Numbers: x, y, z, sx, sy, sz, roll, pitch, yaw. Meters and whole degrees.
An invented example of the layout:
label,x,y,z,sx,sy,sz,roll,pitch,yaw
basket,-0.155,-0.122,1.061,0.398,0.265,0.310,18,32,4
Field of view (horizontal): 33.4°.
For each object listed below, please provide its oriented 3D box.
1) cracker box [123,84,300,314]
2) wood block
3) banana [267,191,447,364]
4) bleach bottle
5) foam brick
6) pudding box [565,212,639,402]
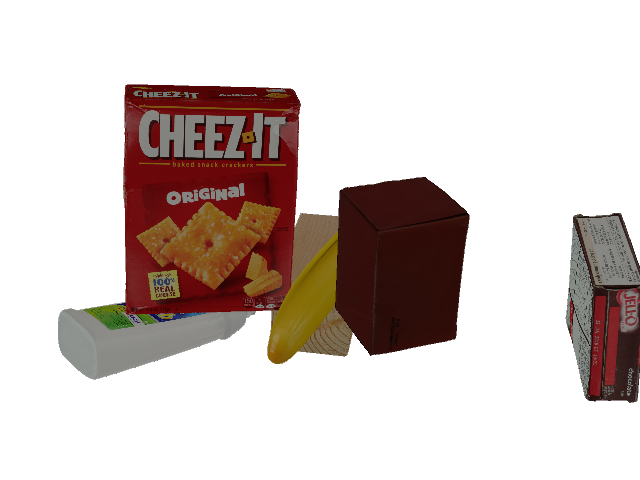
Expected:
label,x,y,z,sx,sy,sz,roll,pitch,yaw
cracker box,-0.107,-0.037,1.027,0.164,0.214,0.072,0,20,-10
wood block,0.003,0.047,1.270,0.091,0.090,0.206,6,23,5
banana,0.026,0.020,0.836,0.037,0.198,0.069,45,-4,38
bleach bottle,-0.195,0.104,1.345,0.250,0.068,0.103,-13,28,-38
foam brick,0.041,0.013,0.565,0.053,0.078,0.051,-9,32,-19
pudding box,0.196,0.044,0.737,0.039,0.090,0.113,-1,27,4
